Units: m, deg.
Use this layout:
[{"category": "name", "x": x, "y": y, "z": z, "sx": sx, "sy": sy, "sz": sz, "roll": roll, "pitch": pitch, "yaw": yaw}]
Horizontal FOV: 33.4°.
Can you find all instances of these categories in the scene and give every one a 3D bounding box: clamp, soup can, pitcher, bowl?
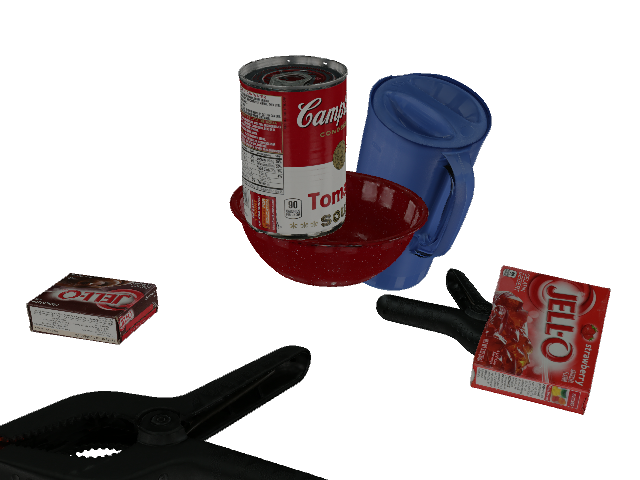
[{"category": "clamp", "x": -0.083, "y": 0.107, "z": 0.584, "sx": 0.210, "sy": 0.036, "sz": 0.164, "roll": 0, "pitch": 24, "yaw": -7}, {"category": "soup can", "x": -0.017, "y": -0.060, "z": 0.682, "sx": 0.068, "sy": 0.102, "sz": 0.068, "roll": 0, "pitch": 25, "yaw": 0}, {"category": "pitcher", "x": 0.101, "y": -0.052, "z": 1.198, "sx": 0.145, "sy": 0.243, "sz": 0.149, "roll": 23, "pitch": 44, "yaw": 10}, {"category": "clamp", "x": 0.152, "y": 0.074, "z": 1.024, "sx": 0.172, "sy": 0.039, "sz": 0.120, "roll": 25, "pitch": 37, "yaw": 30}, {"category": "bowl", "x": 0.006, "y": -0.006, "z": 0.874, "sx": 0.162, "sy": 0.055, "sz": 0.162, "roll": 2, "pitch": 24, "yaw": -1}]

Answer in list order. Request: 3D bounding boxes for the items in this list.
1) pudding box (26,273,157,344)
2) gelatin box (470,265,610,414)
[{"category": "pudding box", "x": -0.247, "y": 0.073, "z": 1.160, "sx": 0.114, "sy": 0.039, "sz": 0.090, "roll": 4, "pitch": 21, "yaw": 19}, {"category": "gelatin box", "x": 0.143, "y": 0.062, "z": 0.687, "sx": 0.073, "sy": 0.089, "sz": 0.030, "roll": 13, "pitch": -41, "yaw": 15}]
